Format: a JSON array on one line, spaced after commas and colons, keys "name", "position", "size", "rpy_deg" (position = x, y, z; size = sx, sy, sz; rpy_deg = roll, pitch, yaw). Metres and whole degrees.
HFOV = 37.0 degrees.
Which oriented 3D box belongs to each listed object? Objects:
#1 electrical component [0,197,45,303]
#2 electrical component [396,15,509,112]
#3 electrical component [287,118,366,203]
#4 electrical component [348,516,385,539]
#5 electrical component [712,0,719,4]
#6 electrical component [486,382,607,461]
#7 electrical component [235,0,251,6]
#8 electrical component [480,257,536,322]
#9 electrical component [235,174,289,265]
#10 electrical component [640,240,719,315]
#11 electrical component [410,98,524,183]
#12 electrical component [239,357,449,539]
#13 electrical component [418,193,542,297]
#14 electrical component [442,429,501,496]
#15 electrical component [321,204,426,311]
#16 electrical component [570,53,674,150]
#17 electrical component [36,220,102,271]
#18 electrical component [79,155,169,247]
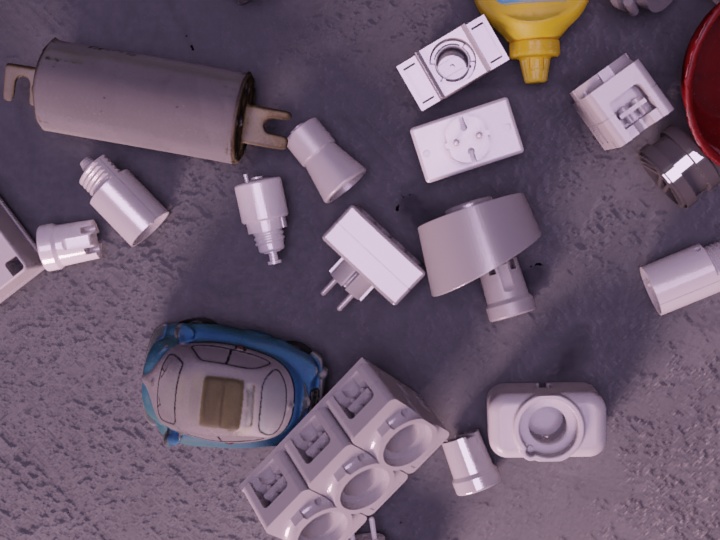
[{"name": "electrical component", "position": [-0.346, -0.015, 0.921], "size": [0.109, 0.056, 0.108], "rpy_deg": [-37, 91, 6]}, {"name": "electrical component", "position": [0.075, -0.166, 0.872], "size": [0.081, 0.064, 0.042], "rpy_deg": [-29, 93, 7]}, {"name": "electrical component", "position": [-0.032, -0.094, 0.898], "size": [0.044, 0.044, 0.065], "rpy_deg": [-39, 86, 6]}, {"name": "electrical component", "position": [0.006, 0.251, 0.921], "size": [0.077, 0.044, 0.079], "rpy_deg": [-8, 94, 5]}, {"name": "electrical component", "position": [0.308, -0.254, 0.841], "size": [0.047, 0.075, 0.083], "rpy_deg": [45, 96, 0]}, {"name": "electrical component", "position": [0.154, 0.125, 0.892], "size": [0.095, 0.059, 0.053], "rpy_deg": [-1, 95, 5]}, {"name": "electrical component", "position": [-0.104, -0.270, 0.884], "size": [0.056, 0.050, 0.089], "rpy_deg": [-24, 92, 6]}, {"name": "electrical component", "position": [0.121, 0.016, 0.896], "size": [0.040, 0.040, 0.046], "rpy_deg": [-17, 88, 6]}, {"name": "electrical component", "position": [-0.080, -0.044, 0.906], "size": [0.040, 0.040, 0.078], "rpy_deg": [-11, 94, 5]}, {"name": "electrical component", "position": [0.276, 0.002, 0.881], "size": [0.081, 0.043, 0.043], "rpy_deg": [-23, 93, 6]}, {"name": "electrical component", "position": [0.087, -0.105, 0.870], "size": [0.083, 0.075, 0.047], "rpy_deg": [-18, 93, 6]}, {"name": "electrical component", "position": [-0.010, 0.159, 0.884], "size": [0.150, 0.089, 0.061], "rpy_deg": [-47, 45, 6]}, {"name": "electrical component", "position": [0.096, -0.023, 0.866], "size": [0.099, 0.099, 0.064], "rpy_deg": [-18, 87, 6]}, {"name": "electrical component", "position": [0.093, 0.162, 0.911], "size": [0.040, 0.040, 0.046], "rpy_deg": [-21, 87, 6]}, {"name": "electrical component", "position": [0.000, 0.000, 0.900], "size": [0.083, 0.047, 0.075], "rpy_deg": [43, 96, 0]}, {"name": "electrical component", "position": [0.204, -0.133, 0.852], "size": [0.050, 0.089, 0.055], "rpy_deg": [-36, 91, 6]}, {"name": "electrical component", "position": [-0.249, -0.022, 0.922], "size": [0.046, 0.040, 0.040], "rpy_deg": [-11, 94, -1]}, {"name": "electrical component", "position": [-0.206, -0.064, 0.912], "size": [0.043, 0.043, 0.081], "rpy_deg": [-44, 90, 6]}]
